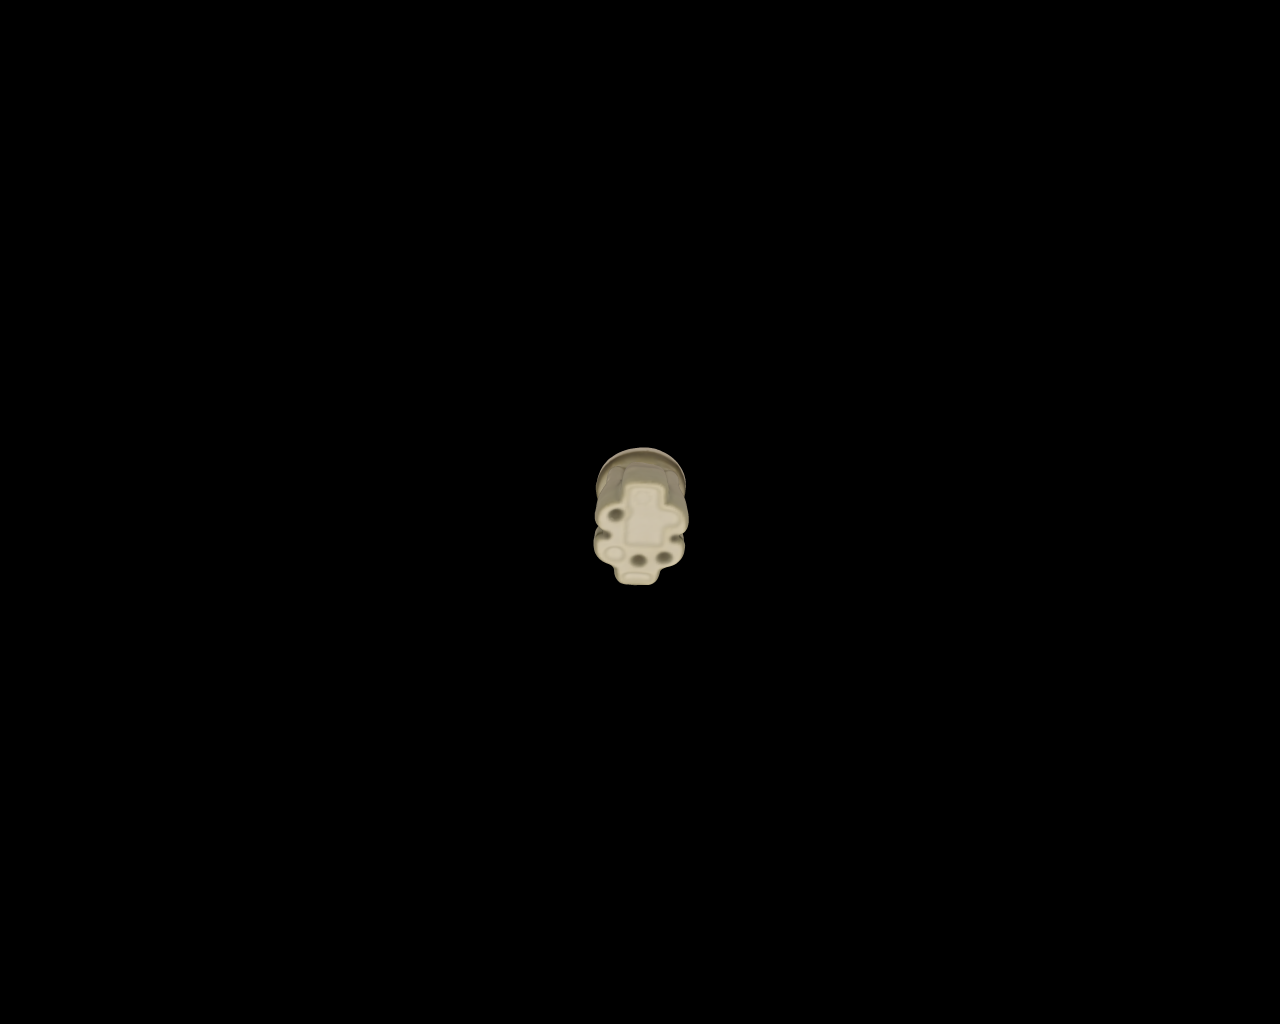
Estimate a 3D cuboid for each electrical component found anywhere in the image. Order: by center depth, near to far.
[{"bbox_3d":[0.001,-0.003,0.650,0.058,0.078,0.057,3,36,-2],"label":"electrical component"}]
